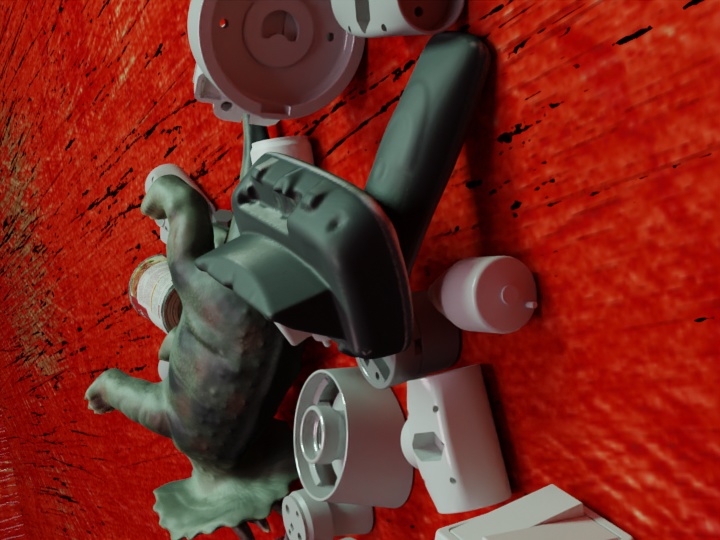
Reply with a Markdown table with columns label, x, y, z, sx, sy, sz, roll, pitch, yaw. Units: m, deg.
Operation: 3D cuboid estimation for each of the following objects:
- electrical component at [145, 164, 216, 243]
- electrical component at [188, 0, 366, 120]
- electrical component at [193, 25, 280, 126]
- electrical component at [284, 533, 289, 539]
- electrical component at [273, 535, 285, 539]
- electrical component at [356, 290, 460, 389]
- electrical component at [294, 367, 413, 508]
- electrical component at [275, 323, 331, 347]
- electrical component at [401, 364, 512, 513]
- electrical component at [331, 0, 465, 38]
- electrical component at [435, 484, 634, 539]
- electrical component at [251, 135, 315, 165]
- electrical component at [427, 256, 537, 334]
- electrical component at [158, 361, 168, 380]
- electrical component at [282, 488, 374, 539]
| label | x | y | z | sx | sy | sz | roll | pitch | yaw |
| --- | --- | --- | --- | --- | --- | --- | --- | --- | --- |
| electrical component | -0.170 | -0.048 | 1.011 | 0.077 | 0.044 | 0.079 | 46 | 138 | 48 |
| electrical component | -0.057 | -0.153 | 0.683 | 0.060 | 0.108 | 0.108 | -145 | 50 | -63 |
| electrical component | -0.078 | -0.143 | 0.768 | 0.058 | 0.078 | 0.057 | 111 | 159 | -45 |
| electrical component | -0.044 | 0.217 | 0.872 | 0.035 | 0.035 | 0.061 | 52 | 140 | 43 |
| electrical component | -0.069 | 0.260 | 0.934 | 0.046 | 0.040 | 0.040 | 61 | 149 | 22 |
| electrical component | 0.028 | 0.040 | 0.647 | 0.055 | 0.047 | 0.055 | 33 | 128 | 56 |
| electrical component | -0.005 | 0.116 | 0.751 | 0.099 | 0.064 | 0.099 | -18 | 70 | 62 |
| electrical component | -0.028 | 0.023 | 0.742 | 0.047 | 0.066 | 0.076 | 46 | 168 | 49 |
| electrical component | 0.049 | 0.099 | 0.630 | 0.079 | 0.043 | 0.077 | -24 | 78 | 63 |
| electrical component | 0.019 | -0.169 | 0.591 | 0.077 | 0.043 | 0.079 | 20 | 118 | 60 |
| electrical component | 0.080 | 0.151 | 0.529 | 0.062 | 0.096 | 0.061 | 26 | 122 | 59 |
| electrical component | -0.053 | -0.066 | 0.773 | 0.045 | 0.045 | 0.055 | -4 | 95 | 64 |
| electrical component | 0.061 | 0.013 | 0.579 | 0.078 | 0.040 | 0.040 | -1 | 99 | 63 |
| electrical component | -0.171 | 0.085 | 1.065 | 0.081 | 0.043 | 0.043 | -50 | 55 | 58 |
| electrical component | -0.024 | 0.180 | 0.794 | 0.045 | 0.055 | 0.045 | 33 | 128 | 56 |
